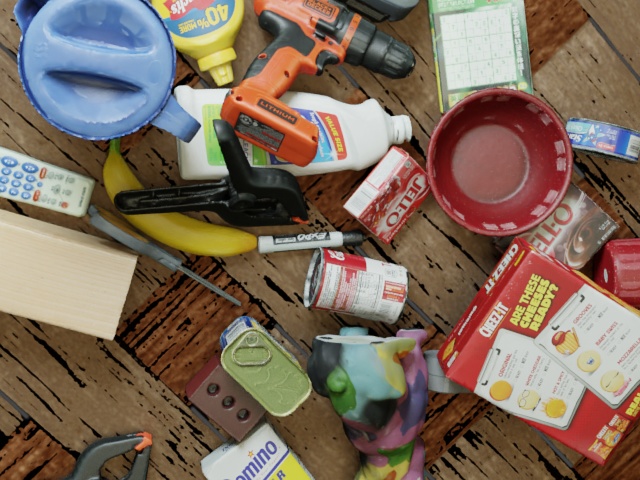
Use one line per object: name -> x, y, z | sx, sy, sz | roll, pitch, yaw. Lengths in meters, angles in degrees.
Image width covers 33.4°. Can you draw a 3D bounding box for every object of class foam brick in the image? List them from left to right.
foam brick -> -0.102, 0.173, 1.175 | 0.078, 0.051, 0.053 | 42, 90, -11

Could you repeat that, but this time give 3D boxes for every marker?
marker -> -0.008, 0.001, 1.182 | 0.121, 0.020, 0.020 | -4, 98, -8

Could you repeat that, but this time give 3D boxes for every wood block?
wood block -> -0.300, 0.028, 1.106 | 0.206, 0.090, 0.091 | 16, 95, -10

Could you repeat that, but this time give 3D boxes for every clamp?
clamp -> -0.257, 0.271, 1.171 | 0.120, 0.039, 0.171 | 38, 86, -17
clamp -> -0.082, -0.056, 1.095 | 0.209, 0.165, 0.036 | 12, 55, -40

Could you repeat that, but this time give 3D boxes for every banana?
banana -> -0.161, -0.030, 1.145 | 0.197, 0.037, 0.069 | 38, 90, -12

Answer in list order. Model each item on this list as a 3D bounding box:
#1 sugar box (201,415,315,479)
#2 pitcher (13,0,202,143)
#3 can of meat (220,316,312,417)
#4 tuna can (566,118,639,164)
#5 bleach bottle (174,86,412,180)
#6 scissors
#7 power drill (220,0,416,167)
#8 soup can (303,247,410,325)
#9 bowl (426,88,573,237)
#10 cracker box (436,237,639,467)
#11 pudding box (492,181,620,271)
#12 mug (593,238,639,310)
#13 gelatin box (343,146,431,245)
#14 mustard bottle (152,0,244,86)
sugar box -> -0.046, 0.294, 1.203 | 0.093, 0.048, 0.176 | -38, 102, -2
pitcher -> -0.198, -0.159, 1.017 | 0.145, 0.243, 0.149 | -10, 99, -7
can of meat -> -0.062, 0.134, 1.159 | 0.057, 0.084, 0.102 | -45, 102, 0
tuna can -> 0.313, -0.110, 1.182 | 0.086, 0.086, 0.034 | 13, 94, -10
bleach bottle -> -0.027, -0.120, 1.142 | 0.250, 0.068, 0.102 | -5, 99, -10
scissors -> -0.174, 0.013, 1.152 | 0.201, 0.096, 0.016 | 34, 91, -42
power drill -> -0.007, -0.168, 1.098 | 0.184, 0.057, 0.187 | 25, 59, -1
soup can -> 0.040, 0.052, 1.171 | 0.102, 0.068, 0.068 | 13, 96, -11
bowl -> 0.193, -0.085, 1.177 | 0.162, 0.055, 0.162 | 0, 93, -3
cracker box -> 0.259, 0.120, 1.152 | 0.213, 0.072, 0.164 | 30, 100, -12
pudding box -> 0.265, -0.005, 1.207 | 0.090, 0.039, 0.113 | 43, 88, -2
mug -> 0.361, 0.048, 1.217 | 0.081, 0.093, 0.117 | -1, 132, -4
gelatin box -> 0.078, -0.048, 1.164 | 0.089, 0.030, 0.073 | -50, 141, 1
mustard bottle -> -0.132, -0.253, 1.109 | 0.096, 0.058, 0.191 | -21, 101, -3
